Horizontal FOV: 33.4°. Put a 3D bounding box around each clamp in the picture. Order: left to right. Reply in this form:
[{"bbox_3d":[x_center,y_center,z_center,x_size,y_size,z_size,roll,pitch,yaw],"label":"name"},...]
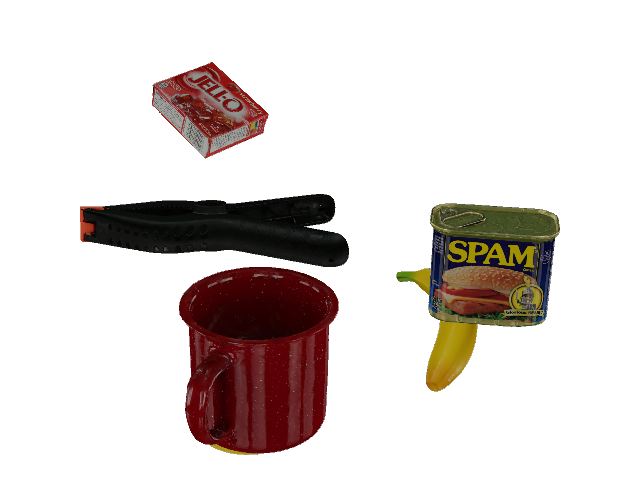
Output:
[{"bbox_3d":[-0.078,-0.009,0.818,0.210,0.036,0.164,-1,13,-10],"label":"clamp"}]

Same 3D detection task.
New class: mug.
[{"bbox_3d":[-0.042,0.077,0.627,0.093,0.081,0.117,12,28,22],"label":"mug"}]

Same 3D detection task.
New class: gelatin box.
[{"bbox_3d":[-0.106,-0.126,1.017,0.073,0.030,0.089,-27,61,-35],"label":"gelatin box"}]

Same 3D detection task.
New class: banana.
[{"bbox_3d":[0.126,0.080,1.079,0.070,0.037,0.198,-29,28,11],"label":"banana"}]

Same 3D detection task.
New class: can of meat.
[{"bbox_3d":[0.138,0.021,0.867,0.102,0.084,0.057,4,24,7],"label":"can of meat"}]

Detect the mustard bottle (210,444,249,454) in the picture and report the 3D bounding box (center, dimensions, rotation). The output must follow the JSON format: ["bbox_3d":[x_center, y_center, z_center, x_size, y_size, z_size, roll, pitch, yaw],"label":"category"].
[{"bbox_3d":[-0.089,0.192,1.348,0.096,0.058,0.191,-2,26,0],"label":"mustard bottle"}]
